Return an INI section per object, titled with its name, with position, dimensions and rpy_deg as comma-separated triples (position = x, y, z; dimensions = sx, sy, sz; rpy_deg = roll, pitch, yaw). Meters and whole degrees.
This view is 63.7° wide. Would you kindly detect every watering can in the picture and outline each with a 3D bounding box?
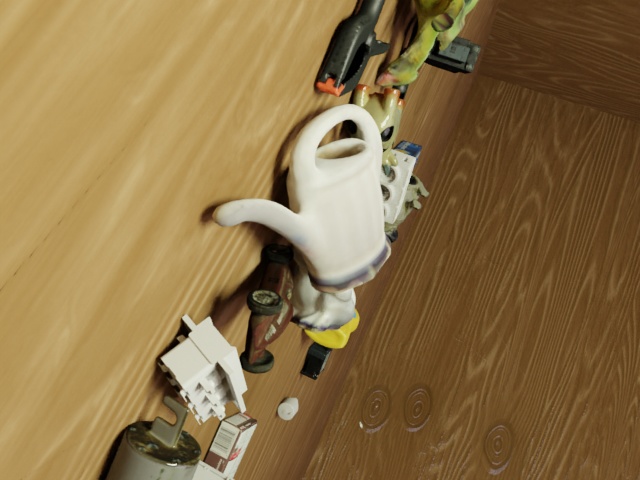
[watering can]
position = 0.002, -0.031, 0.625
dimensions = 0.354, 0.104, 0.220
rpy_deg = -46, 131, -48

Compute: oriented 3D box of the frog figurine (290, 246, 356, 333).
[frog figurine]
position = 0.003, 0.056, 0.801
dimensions = 0.137, 0.122, 0.160
rpy_deg = -169, -87, -70

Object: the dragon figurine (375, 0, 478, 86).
[dragon figurine]
position = 0.224, -0.420, 0.830
dimensions = 0.408, 0.123, 0.243
rpy_deg = -53, 169, 8
